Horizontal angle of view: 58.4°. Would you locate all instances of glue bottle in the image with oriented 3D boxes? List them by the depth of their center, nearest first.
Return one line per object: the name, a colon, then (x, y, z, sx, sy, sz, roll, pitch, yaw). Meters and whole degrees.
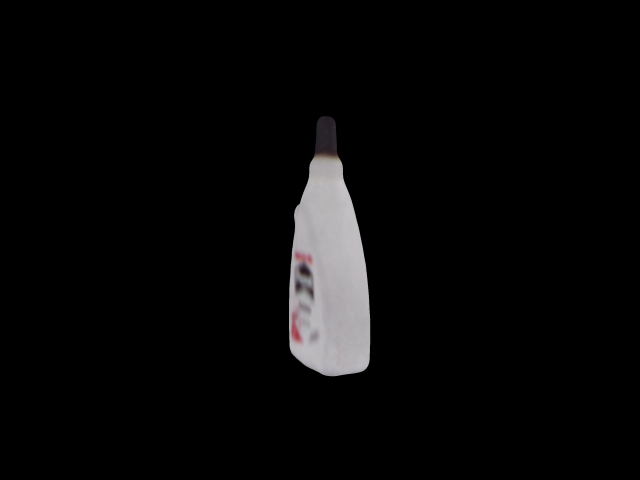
glue bottle: (0.004, 0.001, 0.400, 0.037, 0.173, 0.078, -2, 4, -27)
